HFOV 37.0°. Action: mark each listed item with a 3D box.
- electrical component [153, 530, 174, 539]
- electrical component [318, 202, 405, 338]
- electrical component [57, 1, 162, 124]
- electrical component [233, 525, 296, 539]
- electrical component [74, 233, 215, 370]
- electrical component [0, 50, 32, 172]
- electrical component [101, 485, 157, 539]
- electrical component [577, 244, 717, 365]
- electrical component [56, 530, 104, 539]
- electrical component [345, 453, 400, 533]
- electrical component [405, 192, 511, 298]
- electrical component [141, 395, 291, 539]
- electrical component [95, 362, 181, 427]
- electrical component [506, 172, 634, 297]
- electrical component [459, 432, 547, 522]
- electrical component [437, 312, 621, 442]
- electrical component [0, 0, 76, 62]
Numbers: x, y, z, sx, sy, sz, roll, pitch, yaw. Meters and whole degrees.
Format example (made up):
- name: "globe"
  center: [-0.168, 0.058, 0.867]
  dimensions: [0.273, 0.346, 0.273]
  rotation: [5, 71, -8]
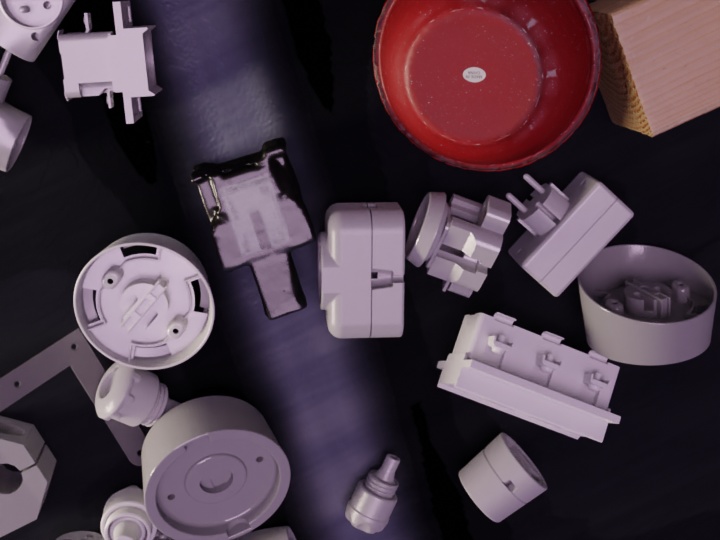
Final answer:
- name: "electrical component"
  center: [-0.153, 0.234, 0.829]
  dimensions: [0.048, 0.062, 0.048]
  rotation: [-1, 105, -5]
- name: "electrical component"
  center: [0.000, 0.000, 0.786]
  dimensions: [0.059, 0.053, 0.095]
  rotation: [-1, 105, -5]
- name: "electrical component"
  center: [-0.172, -0.142, 0.738]
  dimensions: [0.064, 0.042, 0.081]
  rotation: [-4, 105, -1]
- name: "electrical component"
  center: [-0.079, 0.251, 0.850]
  dimensions: [0.077, 0.044, 0.079]
  rotation: [-21, 106, 0]
- name: "electrical component"
  center: [-0.153, 0.022, 0.771]
  dimensions: [0.099, 0.064, 0.099]
  rotation: [-1, 105, -5]
- name: "electrical component"
  center: [-0.263, -0.118, 0.734]
  dimensions: [0.077, 0.044, 0.079]
  rotation: [24, 101, -11]
- name: "electrical component"
  center: [-0.175, 0.194, 0.816]
  dimensions: [0.043, 0.062, 0.043]
  rotation: [-1, 105, -5]
- name: "electrical component"
  center: [0.211, 0.027, 0.794]
  dimensions: [0.099, 0.099, 0.064]
  rotation: [-8, 111, -3]
- name: "electrical component"
  center: [-0.217, 0.236, 0.833]
  dimensions: [0.045, 0.045, 0.055]
  rotation: [3, 104, -6]
- name: "electrical component"
  center: [0.014, 0.173, 0.844]
  dimensions: [0.035, 0.035, 0.061]
  rotation: [22, 99, -11]
- name: "electrical component"
  center: [0.068, -0.023, 0.783]
  dimensions: [0.057, 0.058, 0.078]
  rotation: [20, 125, -7]
- name: "electrical component"
  center: [-0.112, 0.144, 0.805]
  dimensions: [0.108, 0.060, 0.108]
  rotation: [-10, 123, -15]
- name: "electrical component"
  center: [-0.163, 0.097, 0.803]
  dimensions: [0.062, 0.048, 0.048]
  rotation: [30, 101, -31]
- name: "electrical component"
  center: [0.141, -0.039, 0.793]
  dimensions: [0.076, 0.047, 0.083]
  rotation: [40, 98, -14]
- name: "electrical component"
  center: [0.111, 0.163, 0.841]
  dimensions: [0.047, 0.055, 0.055]
  rotation: [-41, 105, 10]
- name: "electrical component"
  center: [0.130, 0.079, 0.814]
  dimensions: [0.121, 0.079, 0.063]
  rotation: [21, 80, -11]
- name: "electrical component"
  center: [-0.231, -0.193, 0.717]
  dimensions: [0.079, 0.044, 0.077]
  rotation: [35, 99, -13]
